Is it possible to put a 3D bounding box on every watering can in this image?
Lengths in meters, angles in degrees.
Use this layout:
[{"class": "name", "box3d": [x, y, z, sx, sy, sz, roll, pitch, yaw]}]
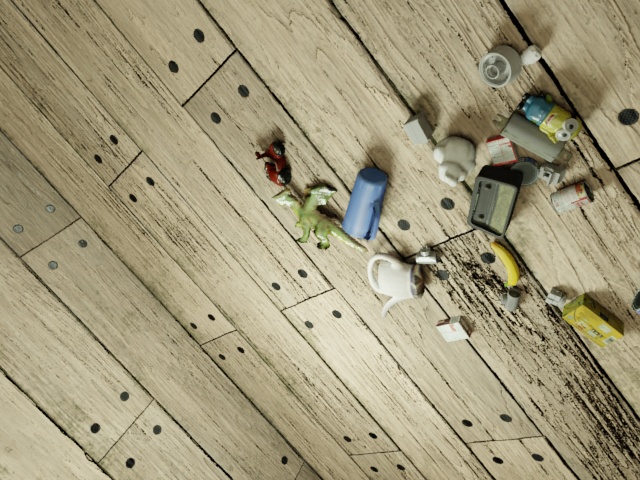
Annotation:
[{"class": "watering can", "box3d": [0.306, 0.188, 2.027, 0.224, 0.106, 0.340, 4, 129, 29]}]

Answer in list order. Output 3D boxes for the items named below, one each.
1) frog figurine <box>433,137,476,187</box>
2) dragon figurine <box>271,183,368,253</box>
[{"class": "frog figurine", "box3d": [0.412, -0.246, 1.597, 0.138, 0.163, 0.120, 35, 132, 4]}, {"class": "dragon figurine", "box3d": [0.006, -0.101, 2.009, 0.411, 0.124, 0.237, 14, 121, 12]}]
